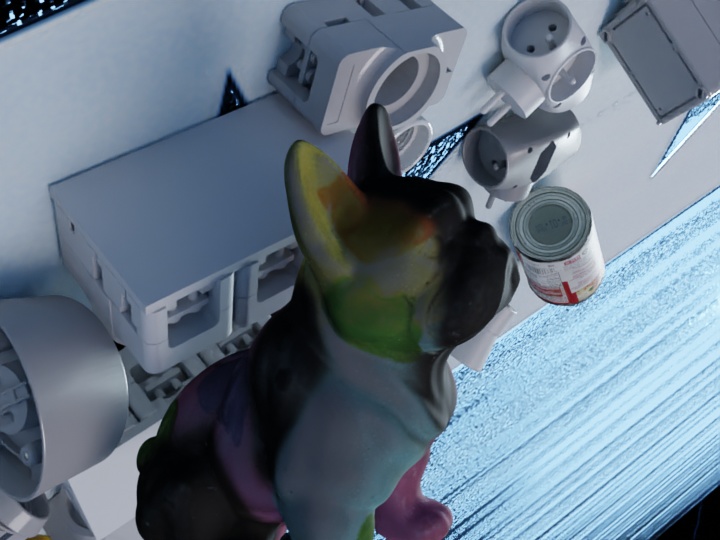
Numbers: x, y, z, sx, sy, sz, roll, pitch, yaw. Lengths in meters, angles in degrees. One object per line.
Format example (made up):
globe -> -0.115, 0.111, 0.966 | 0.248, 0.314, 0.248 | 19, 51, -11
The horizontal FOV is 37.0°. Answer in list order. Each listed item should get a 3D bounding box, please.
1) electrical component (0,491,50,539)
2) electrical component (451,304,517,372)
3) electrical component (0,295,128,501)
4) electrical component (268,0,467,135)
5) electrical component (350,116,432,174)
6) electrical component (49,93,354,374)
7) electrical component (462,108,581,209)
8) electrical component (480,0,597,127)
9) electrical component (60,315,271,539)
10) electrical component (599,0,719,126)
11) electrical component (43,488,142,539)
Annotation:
electrical component -> -0.217, 0.146, 0.630 | 0.055, 0.048, 0.066 | -37, 153, 3
electrical component -> 0.106, 0.050, 0.938 | 0.065, 0.044, 0.044 | -55, 151, 9
electrical component -> -0.163, 0.060, 0.527 | 0.064, 0.099, 0.099 | -15, 141, -54
electrical component -> 0.007, -0.110, 0.564 | 0.089, 0.055, 0.050 | -21, 145, -37
electrical component -> 0.012, -0.082, 0.620 | 0.040, 0.046, 0.040 | -33, 151, -21
electrical component -> -0.067, -0.022, 0.549 | 0.150, 0.089, 0.061 | -28, 149, -28
electrical component -> 0.109, -0.075, 0.763 | 0.077, 0.043, 0.079 | -23, 147, -35
electrical component -> 0.109, -0.125, 0.694 | 0.079, 0.044, 0.077 | -44, 153, 2
electrical component -> -0.118, 0.082, 0.655 | 0.150, 0.061, 0.089 | -32, 150, -22
electrical component -> 0.219, -0.161, 0.746 | 0.061, 0.096, 0.062 | -33, 180, -22
electrical component -> -0.159, 0.152, 0.710 | 0.089, 0.050, 0.055 | -43, 153, -2
